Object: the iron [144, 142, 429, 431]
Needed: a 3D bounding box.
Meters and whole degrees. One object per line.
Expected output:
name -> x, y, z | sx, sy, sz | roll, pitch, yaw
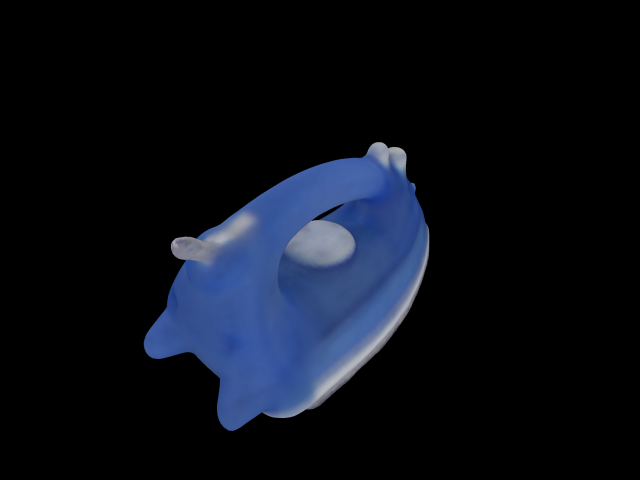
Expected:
iron -> 0.004, 0.001, 0.400 | 0.118, 0.141, 0.259 | 30, 49, 31
